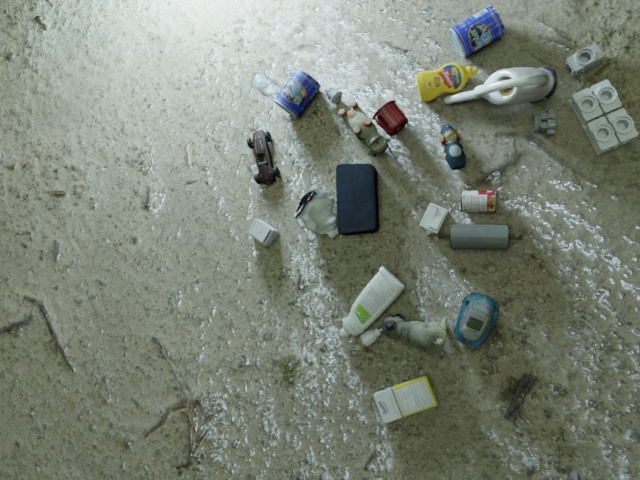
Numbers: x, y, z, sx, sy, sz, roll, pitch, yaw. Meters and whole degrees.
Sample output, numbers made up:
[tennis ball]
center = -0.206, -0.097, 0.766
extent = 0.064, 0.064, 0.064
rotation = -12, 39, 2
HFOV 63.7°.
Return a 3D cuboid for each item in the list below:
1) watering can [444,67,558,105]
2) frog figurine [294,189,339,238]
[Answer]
[watering can]
center = 0.549, -0.452, 1.540
extent = 0.225, 0.103, 0.348
rotation = -10, 9, -22
[frog figurine]
center = 0.005, -0.086, 1.706
extent = 0.158, 0.138, 0.123
rotation = 35, -4, -18
